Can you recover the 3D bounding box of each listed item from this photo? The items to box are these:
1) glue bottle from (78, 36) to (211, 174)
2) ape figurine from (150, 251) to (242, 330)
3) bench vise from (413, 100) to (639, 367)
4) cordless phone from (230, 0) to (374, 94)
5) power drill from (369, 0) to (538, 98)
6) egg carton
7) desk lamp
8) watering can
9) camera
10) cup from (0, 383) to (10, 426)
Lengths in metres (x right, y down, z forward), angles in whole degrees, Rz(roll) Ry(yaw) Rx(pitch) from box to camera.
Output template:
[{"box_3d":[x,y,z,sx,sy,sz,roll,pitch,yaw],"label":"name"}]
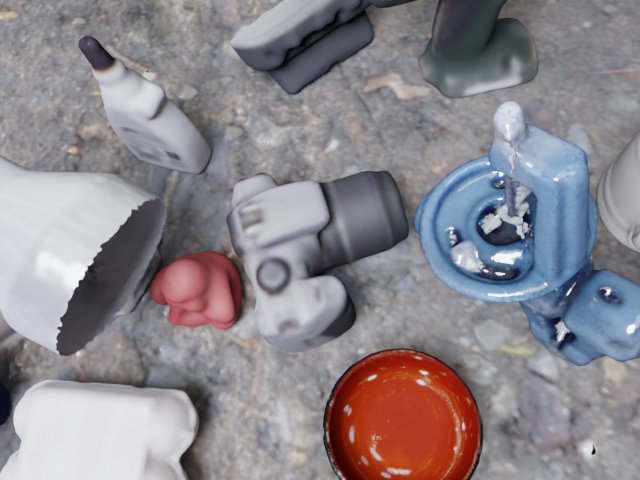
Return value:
[{"box_3d":[-0.152,-0.112,0.482,0.078,0.173,0.037,16,74,13],"label":"glue bottle"},{"box_3d":[-0.102,0.039,0.468,0.077,0.092,0.076,39,80,17],"label":"ape figurine"},{"box_3d":[0.162,-0.005,0.382,0.207,0.220,0.121,21,75,14],"label":"bench vise"},{"box_3d":[-0.022,-0.232,0.500,0.147,0.185,0.094,-40,71,-7],"label":"cordless phone"},{"box_3d":[0.147,-0.209,0.459,0.229,0.208,0.075,-12,70,3],"label":"power drill"},{"box_3d":[-0.170,0.167,0.445,0.150,0.069,0.107,2,72,8],"label":"egg carton"},{"box_3d":[-0.201,0.000,0.429,0.203,0.214,0.118,25,76,15],"label":"desk lamp"},{"box_3d":[0.279,-0.069,0.402,0.100,0.194,0.173,14,74,12],"label":"watering can"},{"box_3d":[0.004,0.002,0.463,0.137,0.101,0.143,-18,70,1],"label":"camera"},{"box_3d":[-0.295,0.145,0.455,0.091,0.095,0.117,-16,70,2],"label":"cup"}]
